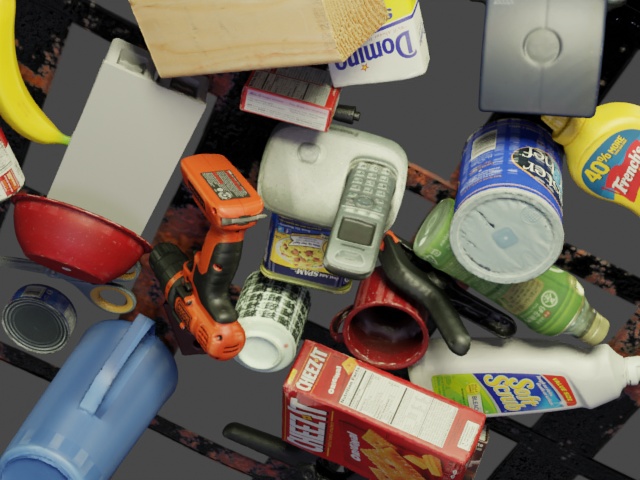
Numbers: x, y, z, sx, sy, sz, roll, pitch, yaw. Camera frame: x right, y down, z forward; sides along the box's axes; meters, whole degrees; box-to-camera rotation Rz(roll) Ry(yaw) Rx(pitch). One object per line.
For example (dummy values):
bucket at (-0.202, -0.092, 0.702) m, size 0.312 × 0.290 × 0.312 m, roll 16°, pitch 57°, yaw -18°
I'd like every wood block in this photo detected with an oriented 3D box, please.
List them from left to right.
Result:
wood block at (-0.056, -0.209, 0.950) m, size 0.206 × 0.090 × 0.090 m, roll 2°, pitch 126°, yaw 35°

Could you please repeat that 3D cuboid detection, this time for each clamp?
clamp at (-0.017, 0.276, 1.325) m, size 0.210 × 0.036 × 0.164 m, roll -25°, pitch 101°, yaw 31°
clamp at (0.119, 0.057, 1.108) m, size 0.171 × 0.120 × 0.039 m, roll 38°, pitch 110°, yaw 17°

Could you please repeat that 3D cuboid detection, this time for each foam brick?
foam brick at (-0.140, 0.088, 1.236) m, size 0.053 × 0.051 × 0.078 m, roll -6°, pitch 123°, yaw 17°

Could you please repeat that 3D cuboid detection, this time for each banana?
banana at (-0.316, -0.174, 1.108) m, size 0.069 × 0.037 × 0.198 m, roll -23°, pitch 124°, yaw -8°

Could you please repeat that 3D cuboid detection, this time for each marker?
marker at (-0.019, -0.136, 1.073) m, size 0.121 × 0.020 × 0.020 m, roll 12°, pitch 126°, yaw 5°

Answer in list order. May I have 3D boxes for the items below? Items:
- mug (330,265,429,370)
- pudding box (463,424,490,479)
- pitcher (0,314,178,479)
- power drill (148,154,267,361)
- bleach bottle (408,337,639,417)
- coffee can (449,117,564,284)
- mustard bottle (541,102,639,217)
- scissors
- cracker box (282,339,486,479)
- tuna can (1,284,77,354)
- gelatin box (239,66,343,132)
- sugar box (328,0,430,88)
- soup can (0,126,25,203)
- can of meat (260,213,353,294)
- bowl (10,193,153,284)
mug at (0.066, 0.084, 1.167) m, size 0.117 × 0.081 × 0.093 m, roll -18°, pitch 119°, yaw 23°
pudding box at (0.139, 0.249, 1.291) m, size 0.113 × 0.039 × 0.090 m, roll 14°, pitch 126°, yaw 3°
pitcher at (-0.263, 0.199, 1.224) m, size 0.145 × 0.242 × 0.149 m, roll -10°, pitch 115°, yaw 21°
power drill at (-0.123, 0.007, 1.121) m, size 0.057 × 0.185 × 0.188 m, roll -12°, pitch 131°, yaw -32°
bleach bottle at (0.229, 0.147, 1.187) m, size 0.251 × 0.068 × 0.102 m, roll -6°, pitch 125°, yaw 14°
coffee can at (0.180, -0.040, 1.019) m, size 0.103 × 0.140 × 0.103 m, roll 6°, pitch 125°, yaw 9°
mustard bottle at (0.296, -0.077, 1.018) m, size 0.191 × 0.058 × 0.096 m, roll 29°, pitch 127°, yaw -7°
scissors at (-0.302, 0.051, 1.269) m, size 0.202 × 0.016 × 0.096 m, roll -4°, pitch 123°, yaw 16°
cracker box at (0.064, 0.212, 1.192) m, size 0.214 × 0.072 × 0.164 m, roll 22°, pitch 150°, yaw 11°
tuna can at (-0.340, 0.096, 1.298) m, size 0.086 × 0.033 × 0.086 m, roll 6°, pitch 125°, yaw 9°
gelatin box at (-0.027, -0.143, 1.037) m, size 0.089 × 0.073 × 0.030 m, roll 14°, pitch 126°, yaw 3°
sugar box at (0.039, -0.230, 0.978) m, size 0.093 × 0.048 × 0.176 m, roll -5°, pitch 121°, yaw 18°
soup can at (-0.369, -0.094, 1.153) m, size 0.069 × 0.068 × 0.102 m, roll -7°, pitch 122°, yaw 17°
can of meat at (-0.008, 0.001, 1.143) m, size 0.102 × 0.057 × 0.084 m, roll 13°, pitch 124°, yaw 3°
bowl at (-0.266, 0.006, 1.152) m, size 0.162 × 0.055 × 0.162 m, roll 18°, pitch 167°, yaw 4°
